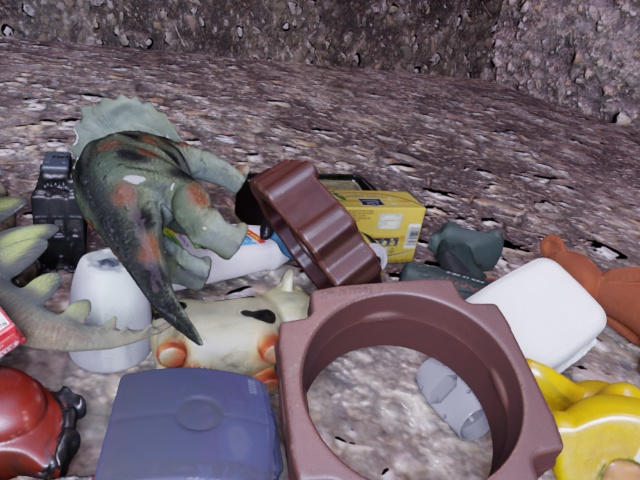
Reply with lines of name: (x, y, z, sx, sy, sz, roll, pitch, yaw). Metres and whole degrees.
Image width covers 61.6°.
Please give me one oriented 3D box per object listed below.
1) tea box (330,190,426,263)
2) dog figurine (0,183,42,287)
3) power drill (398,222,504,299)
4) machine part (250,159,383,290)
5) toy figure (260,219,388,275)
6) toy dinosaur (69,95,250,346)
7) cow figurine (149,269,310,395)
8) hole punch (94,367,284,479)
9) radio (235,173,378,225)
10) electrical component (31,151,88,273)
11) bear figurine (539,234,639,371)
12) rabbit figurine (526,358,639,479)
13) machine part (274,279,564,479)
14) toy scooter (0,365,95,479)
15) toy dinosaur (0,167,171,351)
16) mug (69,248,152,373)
tea box: (0.062, -0.019, 0.806, 0.170, 0.098, 0.068, 1, 27, -21)
dog figurine: (-0.383, 0.001, 0.634, 0.191, 0.121, 0.172, 29, 32, 7)
power drill: (0.224, 0.059, 0.737, 0.232, 0.085, 0.207, 11, 33, 7)
machine part: (-0.001, -0.002, 0.560, 0.056, 0.179, 0.180, -36, 40, -9)
toy figure: (0.009, 0.003, 0.711, 0.180, 0.082, 0.089, 25, 30, -14)
toy dinosaur: (-0.174, -0.049, 0.527, 0.192, 0.131, 0.405, 27, 10, -17)
cow figurine: (-0.074, 0.092, 0.552, 0.195, 0.085, 0.127, -2, 34, -20)
hole punch: (-0.089, 0.146, 0.379, 0.116, 0.092, 0.142, -18, 25, -2)
radio: (-0.013, -0.056, 0.880, 0.229, 0.073, 0.131, -4, 28, -24)
electrical component: (-0.323, -0.040, 0.674, 0.058, 0.134, 0.115, -2, 26, -23)
bear figurine: (0.368, 0.076, 0.693, 0.196, 0.120, 0.132, 20, 31, 24)
rabbit figurine: (0.248, 0.176, 0.481, 0.163, 0.121, 0.173, 15, 10, 22)
machine part: (0.068, 0.135, 0.438, 0.201, 0.087, 0.201, -5, 46, -8)
toy scooter: (-0.209, 0.159, 0.372, 0.135, 0.075, 0.184, 2, 30, -14)
toy dinosaur: (-0.351, 0.015, 0.472, 0.472, 0.105, 0.198, 27, 66, 14)
mug: (-0.213, 0.058, 0.540, 0.081, 0.107, 0.110, -9, 34, -36)
